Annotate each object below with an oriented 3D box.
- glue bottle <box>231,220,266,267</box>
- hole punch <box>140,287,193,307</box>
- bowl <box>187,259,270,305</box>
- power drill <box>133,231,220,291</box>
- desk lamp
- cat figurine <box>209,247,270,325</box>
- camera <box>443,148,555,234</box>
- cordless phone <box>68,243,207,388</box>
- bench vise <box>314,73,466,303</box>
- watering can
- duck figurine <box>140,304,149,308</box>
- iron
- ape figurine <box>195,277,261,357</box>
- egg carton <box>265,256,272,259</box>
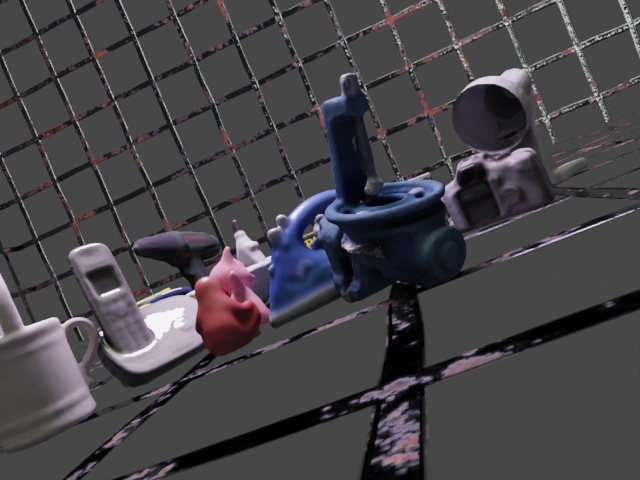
[{"bbox_3d":[-0.151,0.037,1.229,0.078,0.173,0.037,-22,3,34],"label":"glue bottle"},{"bbox_3d":[-0.271,0.139,1.033,0.109,0.091,0.101,-24,2,-19],"label":"hole punch"},{"bbox_3d":[-0.142,0.095,0.983,0.167,0.075,0.167,-23,2,1],"label":"bowl"},{"bbox_3d":[-0.284,0.074,1.247,0.075,0.208,0.230,-22,2,28],"label":"power drill"},{"bbox_3d":[0.331,-0.180,0.960,0.117,0.213,0.204,-21,3,44],"label":"desk lamp"},{"bbox_3d":[-0.119,0.068,0.809,0.067,0.118,0.127,-23,2,-12],"label":"cat figurine"},{"bbox_3d":[0.264,-0.087,0.850,0.143,0.101,0.137,-22,2,29],"label":"camera"},{"bbox_3d":[-0.223,0.078,0.725,0.094,0.185,0.148,-21,3,43],"label":"cordless phone"},{"bbox_3d":[0.032,-0.045,0.595,0.206,0.220,0.122,-21,3,43],"label":"bench vise"},{"bbox_3d":[-0.338,0.125,0.627,0.100,0.194,0.173,-21,2,35],"label":"watering can"},{"bbox_3d":[-0.243,0.136,0.857,0.104,0.086,0.078,-22,2,30],"label":"duck figurine"},{"bbox_3d":[0.007,0.003,0.769,0.259,0.141,0.118,-25,3,-42],"label":"iron"},{"bbox_3d":[-0.116,0.085,0.672,0.077,0.092,0.076,-22,2,20],"label":"ape figurine"},{"bbox_3d":[-0.088,0.063,1.327,0.151,0.069,0.107,-24,2,-38],"label":"egg carton"}]
